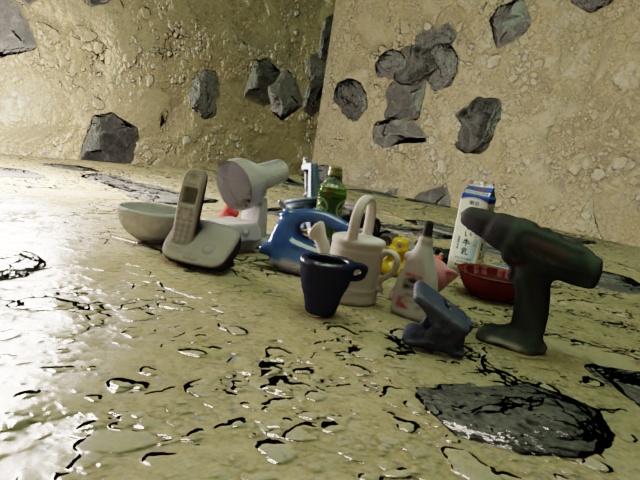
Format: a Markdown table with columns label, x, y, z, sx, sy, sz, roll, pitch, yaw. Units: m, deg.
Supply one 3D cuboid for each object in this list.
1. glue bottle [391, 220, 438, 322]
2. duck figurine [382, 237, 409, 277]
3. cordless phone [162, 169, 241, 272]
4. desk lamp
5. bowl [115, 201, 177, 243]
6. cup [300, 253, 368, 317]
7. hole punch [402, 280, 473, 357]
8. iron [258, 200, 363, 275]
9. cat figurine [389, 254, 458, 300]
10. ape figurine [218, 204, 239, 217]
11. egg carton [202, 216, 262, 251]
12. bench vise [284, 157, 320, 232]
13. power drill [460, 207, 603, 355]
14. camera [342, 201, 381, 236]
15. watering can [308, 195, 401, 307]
| label | x | y | z | sx | sy | sz | roll | pitch | yaw |
| --- | --- | --- | --- | --- | --- | --- | --- | --- | --- |
| glue bottle | 0.171 | 0.051 | 0.984 | 0.077 | 0.173 | 0.037 | 15 | 12 | 32 |
| duck figurine | 0.184 | 0.036 | 1.324 | 0.105 | 0.086 | 0.077 | 0 | 14 | -42 |
| cordless phone | -0.221 | -0.039 | 1.107 | 0.147 | 0.185 | 0.094 | 12 | 11 | 17 |
| desk lamp | -0.151 | -0.092 | 1.384 | 0.117 | 0.213 | 0.204 | 16 | 13 | 36 |
| bowl | -0.372 | -0.036 | 1.278 | 0.167 | 0.075 | 0.167 | 9 | 10 | -1 |
| cup | 0.019 | 0.076 | 0.935 | 0.118 | 0.095 | 0.091 | 5 | 11 | -22 |
| hole punch | 0.181 | 0.115 | 0.867 | 0.101 | 0.091 | 0.109 | 10 | 10 | 9 |
| iron | 0.011 | 0.004 | 1.194 | 0.257 | 0.141 | 0.119 | 11 | 10 | 13 |
| cat figurine | 0.190 | 0.070 | 1.051 | 0.067 | 0.118 | 0.127 | 3 | 12 | -29 |
| ape figurine | -0.229 | -0.056 | 1.462 | 0.076 | 0.092 | 0.078 | 11 | 10 | 11 |
| egg carton | -0.207 | -0.012 | 1.299 | 0.107 | 0.069 | 0.151 | 15 | 12 | 32 |
| bench vise | -0.010 | -0.121 | 1.648 | 0.206 | 0.220 | 0.122 | 14 | 11 | 28 |
| power drill | 0.319 | 0.067 | 0.921 | 0.228 | 0.208 | 0.076 | 14 | 11 | 27 |
| camera | 0.108 | -0.059 | 1.748 | 0.136 | 0.101 | 0.144 | 15 | 12 | 33 |
| watering can | 0.061 | 0.013 | 1.040 | 0.172 | 0.194 | 0.101 | 9 | 10 | 3 |
